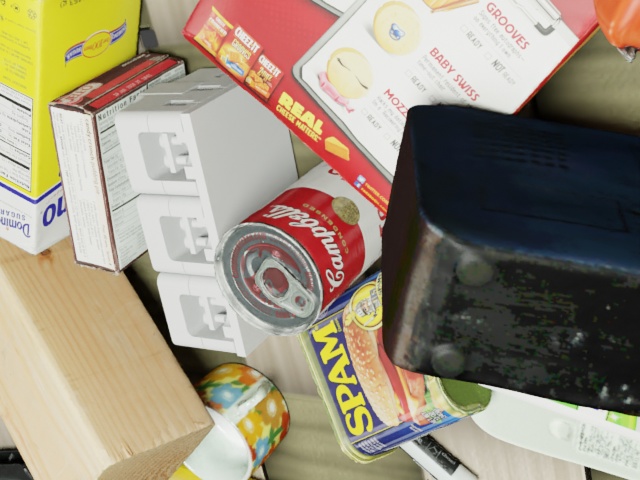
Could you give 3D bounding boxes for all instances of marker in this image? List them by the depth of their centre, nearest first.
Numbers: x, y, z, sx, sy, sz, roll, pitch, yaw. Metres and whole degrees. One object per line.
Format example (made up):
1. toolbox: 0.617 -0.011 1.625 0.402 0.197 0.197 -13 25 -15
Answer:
1. marker: 0.050 0.122 0.692 0.121 0.020 0.020 41 130 8

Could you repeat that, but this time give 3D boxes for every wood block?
1. wood block: -0.172 0.074 0.725 0.206 0.090 0.090 56 132 20

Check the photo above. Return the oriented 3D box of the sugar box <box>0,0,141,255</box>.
1. sugar box: -0.158 -0.086 0.664 0.048 0.093 0.176 25 127 22

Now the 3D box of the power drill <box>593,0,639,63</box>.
1. power drill: 0.210 -0.111 0.388 0.187 0.057 0.185 16 125 -7

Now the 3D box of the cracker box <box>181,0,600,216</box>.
1. cracker box: 0.051 -0.132 0.516 0.164 0.072 0.214 42 129 4

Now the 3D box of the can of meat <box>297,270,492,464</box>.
1. can of meat: 0.044 0.069 0.629 0.084 0.057 0.102 -32 73 38

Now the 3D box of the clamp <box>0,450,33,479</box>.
1. clamp: -0.232 0.172 0.893 0.210 0.036 0.165 21 124 21

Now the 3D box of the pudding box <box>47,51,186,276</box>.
1. pudding box: -0.118 -0.048 0.658 0.039 0.089 0.113 14 124 28

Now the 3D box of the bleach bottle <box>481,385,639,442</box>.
1. bleach bottle: 0.207 0.067 0.533 0.251 0.068 0.103 18 124 21

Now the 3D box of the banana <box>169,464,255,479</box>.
1. banana: -0.069 0.190 0.783 0.198 0.069 0.037 13 85 21

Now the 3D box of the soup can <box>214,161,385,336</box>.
1. soup can: -0.004 0.001 0.605 0.069 0.102 0.068 16 123 26
